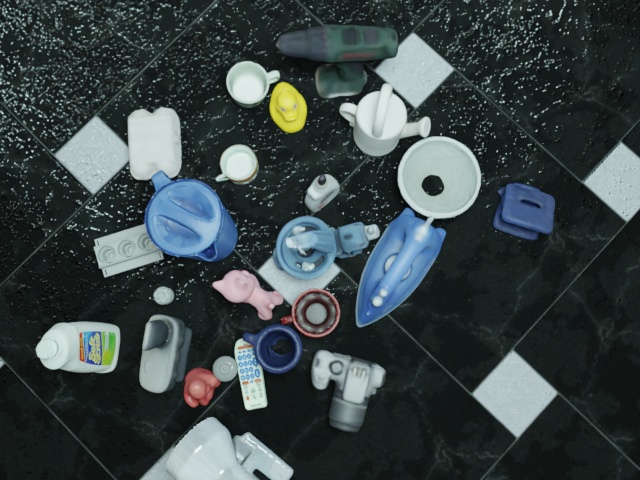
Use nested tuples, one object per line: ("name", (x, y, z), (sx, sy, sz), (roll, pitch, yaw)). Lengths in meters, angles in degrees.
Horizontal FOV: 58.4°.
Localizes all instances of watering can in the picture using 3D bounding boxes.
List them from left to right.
("watering can", (0.127, -0.240, 1.122), (0.173, 0.194, 0.101), (-6, 82, 0))

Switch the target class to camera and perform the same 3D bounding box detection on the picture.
("camera", (0.045, 0.292, 1.101), (0.143, 0.101, 0.137), (14, 83, 2))

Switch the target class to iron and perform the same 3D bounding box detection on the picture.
("iron", (0.147, 0.060, 1.110), (0.118, 0.141, 0.258), (32, 84, 4))

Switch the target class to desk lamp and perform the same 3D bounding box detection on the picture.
("desk lamp", (-0.156, 0.413, 1.029), (0.203, 0.213, 0.118), (37, 84, 5))

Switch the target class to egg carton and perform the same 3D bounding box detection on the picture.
("egg carton", (-0.340, -0.198, 1.182), (0.107, 0.069, 0.150), (-6, 83, 0))

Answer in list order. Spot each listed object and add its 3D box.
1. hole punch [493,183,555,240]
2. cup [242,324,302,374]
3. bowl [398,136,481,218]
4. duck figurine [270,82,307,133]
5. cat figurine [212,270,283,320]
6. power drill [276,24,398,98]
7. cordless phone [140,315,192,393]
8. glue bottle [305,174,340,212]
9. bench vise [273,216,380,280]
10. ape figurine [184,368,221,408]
("hole punch", (0.412, -0.062, 1.150), (0.108, 0.091, 0.101), (17, 83, 3))
("cup", (-0.091, 0.206, 1.116), (0.117, 0.095, 0.092), (18, 83, 3))
("bowl", (0.237, -0.121, 1.167), (0.167, 0.075, 0.167), (0, 83, 0))
("duck figurine", (-0.068, -0.283, 1.183), (0.077, 0.086, 0.104), (-15, 83, -2))
("cat figurine", (-0.140, 0.102, 1.118), (0.127, 0.118, 0.067), (31, 84, 4))
("power drill", (0.035, -0.356, 1.131), (0.229, 0.208, 0.075), (-9, 82, -1))
("cordless phone", (-0.310, 0.214, 1.070), (0.094, 0.185, 0.148), (4, 83, 1))
("glue bottle", (0.004, -0.101, 1.115), (0.078, 0.173, 0.037), (-45, 84, -5))
("bench vise", (0.004, -0.006, 1.080), (0.207, 0.220, 0.121), (-32, 83, -4))
("ape figurine", (-0.233, 0.286, 1.107), (0.078, 0.092, 0.076), (-25, 83, -3))
